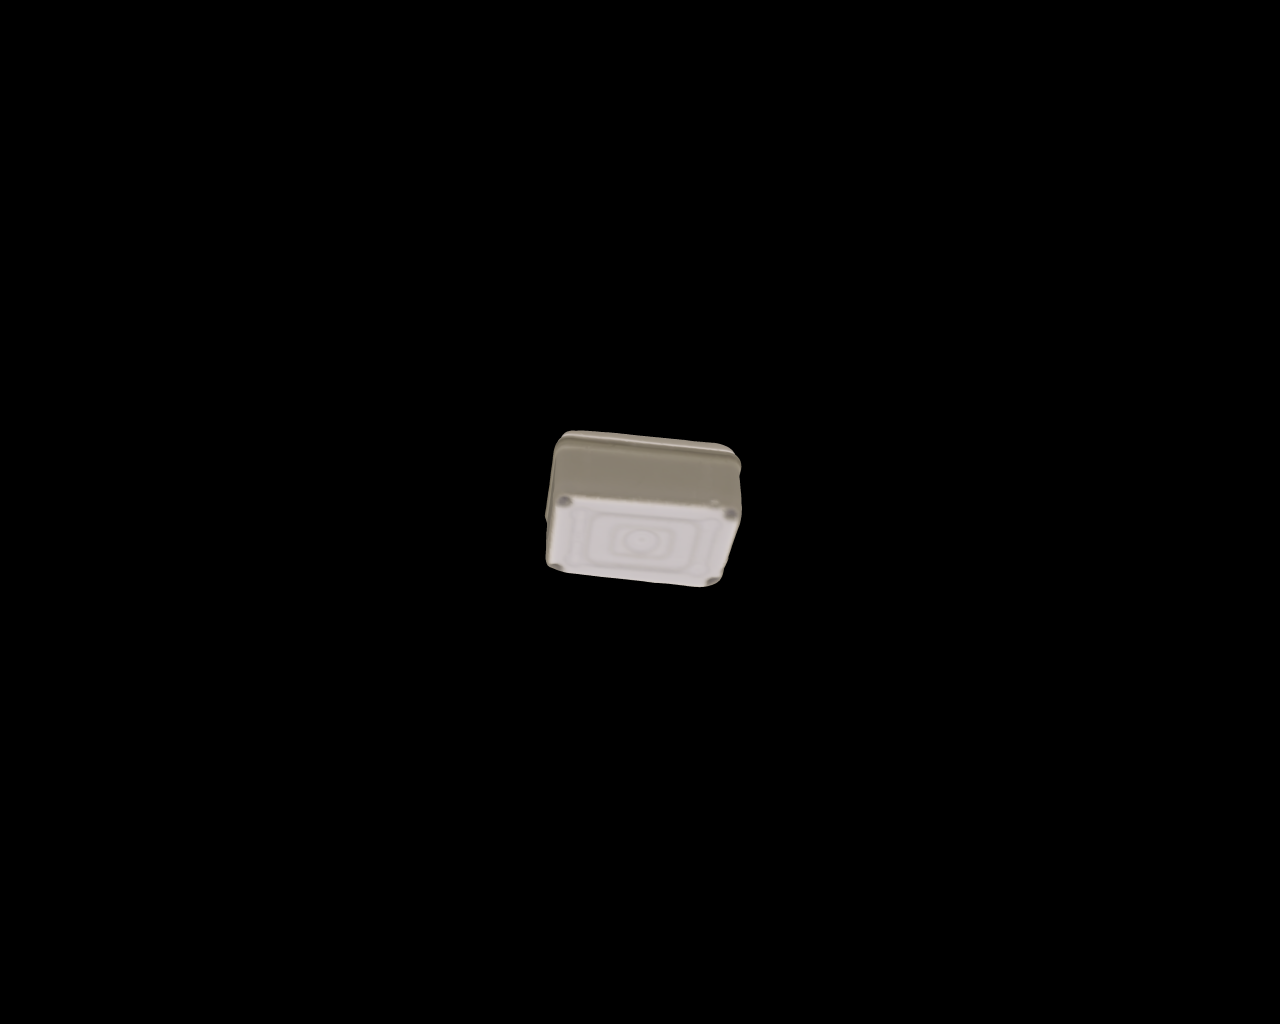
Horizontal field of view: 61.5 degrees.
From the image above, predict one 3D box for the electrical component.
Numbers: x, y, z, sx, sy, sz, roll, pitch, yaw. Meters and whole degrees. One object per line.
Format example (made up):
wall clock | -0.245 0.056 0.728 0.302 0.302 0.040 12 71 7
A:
electrical component | 0.001 -0.003 0.650 0.113 0.057 0.078 6 -43 -7
